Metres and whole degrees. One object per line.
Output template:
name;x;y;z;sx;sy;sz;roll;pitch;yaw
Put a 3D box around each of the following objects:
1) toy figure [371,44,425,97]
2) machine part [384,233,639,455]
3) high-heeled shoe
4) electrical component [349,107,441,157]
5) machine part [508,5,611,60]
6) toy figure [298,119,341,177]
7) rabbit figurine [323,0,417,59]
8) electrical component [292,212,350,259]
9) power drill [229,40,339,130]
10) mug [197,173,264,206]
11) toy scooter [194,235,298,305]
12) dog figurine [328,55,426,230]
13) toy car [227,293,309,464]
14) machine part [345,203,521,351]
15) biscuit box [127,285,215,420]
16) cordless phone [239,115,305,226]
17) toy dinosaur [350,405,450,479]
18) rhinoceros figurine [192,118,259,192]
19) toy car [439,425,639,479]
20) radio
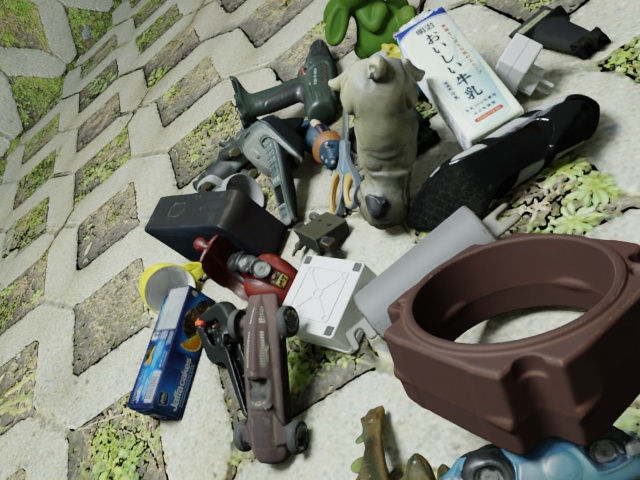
toy figure;0.151;-0.259;0.846;0.180;0.089;0.082;1;47;32
machine part;0.174;0.072;0.471;0.201;0.087;0.201;-33;21;-24
high-heeled shoe;0.220;-0.097;0.671;0.249;0.086;0.145;-28;11;43
electrical component;0.102;-0.164;0.827;0.115;0.058;0.134;-38;41;8
machine part;0.329;-0.285;0.741;0.084;0.039;0.139;-36;38;0
toy figure;0.006;-0.161;0.904;0.058;0.064;0.155;-38;38;-1
rabbit figurine;0.077;-0.421;0.970;0.159;0.170;0.121;-25;44;24
electrical component;0.000;-0.002;0.800;0.078;0.045;0.102;-35;35;-30
power drill;-0.065;-0.293;1.031;0.207;0.085;0.232;-10;52;-5
mug;-0.173;-0.069;0.963;0.107;0.109;0.081;-23;47;45
toy scooter;-0.112;0.042;0.788;0.184;0.135;0.075;10;64;44
dog figurine;0.081;-0.117;0.685;0.121;0.172;0.190;-6;80;21
toy car;-0.067;0.167;0.649;0.089;0.053;0.202;-7;86;29
machine part;0.125;0.042;0.623;0.243;0.079;0.079;-41;40;10
biscuit box;-0.228;0.174;0.840;0.059;0.062;0.203;-13;51;34
cordless phone;-0.073;-0.108;0.921;0.146;0.089;0.184;-21;76;64
toy dinosaur;0.053;0.343;0.426;0.198;0.105;0.472;-37;31;24
rhinoceros figurine;-0.169;-0.155;1.056;0.190;0.073;0.112;-51;29;-1
toy car;0.185;0.206;0.429;0.162;0.109;0.103;-20;69;14
radio;-0.179;-0.019;0.900;0.230;0.131;0.073;-2;59;41
